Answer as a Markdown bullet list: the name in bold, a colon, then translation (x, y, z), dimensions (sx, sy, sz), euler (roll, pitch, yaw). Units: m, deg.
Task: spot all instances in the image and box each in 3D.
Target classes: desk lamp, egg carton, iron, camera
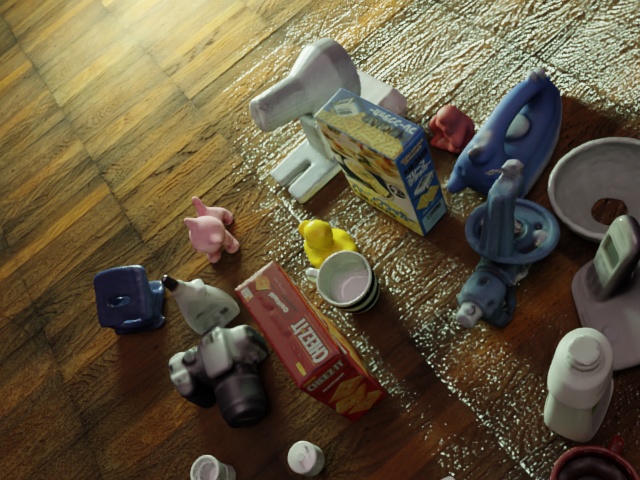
- **desk lamp**: translation (-0.018, -0.201, 0.963), dimensions (0.203, 0.214, 0.117), euler (-44, 56, -6)
- **egg carton**: translation (0.080, -0.241, 1.034), dimensions (0.150, 0.070, 0.107), euler (37, 80, 33)
- **iron**: translation (0.295, -0.177, 0.869), dimensions (0.118, 0.142, 0.258), euler (28, 76, 32)
- **camera**: translation (-0.145, 0.210, 0.853), dimensions (0.143, 0.101, 0.136), euler (-29, 56, 5)

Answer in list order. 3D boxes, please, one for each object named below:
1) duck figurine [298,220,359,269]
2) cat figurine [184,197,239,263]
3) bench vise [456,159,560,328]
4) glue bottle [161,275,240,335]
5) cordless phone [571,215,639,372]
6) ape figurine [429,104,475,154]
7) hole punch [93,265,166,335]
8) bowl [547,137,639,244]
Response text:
- **duck figurine**: translation (0.008, 0.003, 0.916), dimensions (0.104, 0.086, 0.077), euler (31, 77, 32)
- **cat figurine**: translation (-0.195, -0.021, 0.990), dimensions (0.067, 0.118, 0.127), euler (-26, 56, 6)
- **bench vise**: translation (0.242, 0.011, 0.738), dimensions (0.121, 0.220, 0.207), euler (4, 64, 24)
- **glue bottle**: translation (-0.194, 0.094, 0.893), dimensions (0.078, 0.173, 0.037), euler (-39, 56, -2)
- **cordless phone**: translation (0.363, 0.065, 0.681), dimensions (0.094, 0.185, 0.147), euler (-17, 57, 12)
- **ape figurine**: translation (0.214, -0.187, 0.937), dimensions (0.076, 0.092, 0.077), euler (-19, 57, 11)
- **hole punch**: translation (-0.331, 0.105, 0.991), dimensions (0.108, 0.091, 0.101), euler (-12, 59, 15)
- **bowl**: translation (0.407, -0.057, 0.798), dimensions (0.167, 0.075, 0.167), euler (-9, 59, 17)
